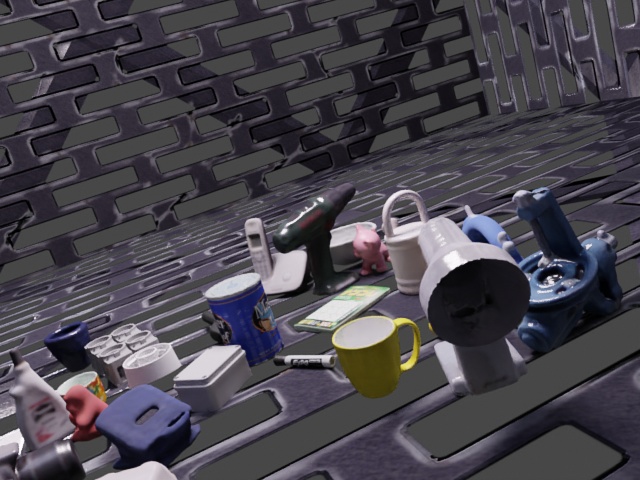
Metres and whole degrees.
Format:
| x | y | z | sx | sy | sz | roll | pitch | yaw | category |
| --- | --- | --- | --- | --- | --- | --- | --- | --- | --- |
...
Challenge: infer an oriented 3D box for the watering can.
| x | y | z | sx | sy | sz | roll | pitch | yaw | category |
| --- | --- | --- | --- | --- | --- | --- | --- | --- | --- |
| 0.172 | -0.002 | 1.114 | 0.101 | 0.194 | 0.172 | -27 | 17 | -35 | watering can |

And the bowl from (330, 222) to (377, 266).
| x | y | z | sx | sy | sz | roll | pitch | yaw | category |
| --- | --- | --- | --- | --- | --- | --- | --- | --- | --- |
| 0.069 | 0.018 | 1.419 | 0.167 | 0.075 | 0.167 | -16 | 14 | 4 | bowl |

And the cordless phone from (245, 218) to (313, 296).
| x | y | z | sx | sy | sz | roll | pitch | yaw | category |
| --- | --- | --- | --- | --- | --- | --- | --- | --- | --- |
| -0.104 | 0.034 | 1.333 | 0.147 | 0.185 | 0.094 | -10 | 16 | 28 | cordless phone |

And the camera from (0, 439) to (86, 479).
| x | y | z | sx | sy | sz | roll | pitch | yaw | category |
| --- | --- | --- | --- | --- | --- | --- | --- | --- | --- |
| -0.385 | 0.317 | 0.744 | 0.137 | 0.101 | 0.142 | -24 | 15 | -24 | camera |

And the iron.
| x | y | z | sx | sy | sz | roll | pitch | yaw | category |
| --- | --- | --- | --- | --- | --- | --- | --- | --- | --- |
| 0.297 | 0.027 | 0.958 | 0.118 | 0.141 | 0.258 | -18 | 14 | -1 | iron |

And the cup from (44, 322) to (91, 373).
| x | y | z | sx | sy | sz | roll | pitch | yaw | category |
| --- | --- | --- | --- | --- | --- | --- | --- | --- | --- |
| -0.542 | 0.237 | 1.266 | 0.091 | 0.095 | 0.117 | -17 | 14 | 1 | cup |

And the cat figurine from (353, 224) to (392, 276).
| x | y | z | sx | sy | sz | roll | pitch | yaw | category |
| --- | --- | --- | --- | --- | --- | --- | --- | --- | --- |
| 0.114 | 0.013 | 1.292 | 0.067 | 0.118 | 0.128 | -12 | 15 | 22 | cat figurine |

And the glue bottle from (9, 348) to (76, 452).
| x | y | z | sx | sy | sz | roll | pitch | yaw | category |
| --- | --- | --- | --- | --- | --- | --- | --- | --- | --- |
| -0.468 | 0.255 | 0.936 | 0.037 | 0.173 | 0.078 | -4 | 19 | 42 | glue bottle |

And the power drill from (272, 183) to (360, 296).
| x | y | z | sx | sy | sz | roll | pitch | yaw | category |
| --- | --- | --- | --- | --- | --- | --- | --- | --- | --- |
| 0.012 | 0.004 | 1.258 | 0.230 | 0.208 | 0.075 | -26 | 16 | -31 | power drill |

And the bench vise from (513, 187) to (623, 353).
| x | y | z | sx | sy | sz | roll | pitch | yaw | category |
| --- | --- | --- | --- | --- | --- | --- | --- | --- | --- |
| 0.326 | 0.018 | 0.791 | 0.121 | 0.220 | 0.208 | -5 | 18 | 41 | bench vise |

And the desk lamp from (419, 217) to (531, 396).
| x | y | z | sx | sy | sz | roll | pitch | yaw | category |
| --- | --- | --- | --- | --- | --- | --- | --- | --- | --- |
| 0.182 | 0.085 | 0.718 | 0.118 | 0.214 | 0.203 | -17 | 14 | 2 | desk lamp |

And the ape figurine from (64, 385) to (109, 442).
| x | y | z | sx | sy | sz | roll | pitch | yaw | category |
| --- | --- | --- | --- | --- | --- | --- | --- | --- | --- |
| -0.379 | 0.275 | 0.920 | 0.076 | 0.092 | 0.077 | -20 | 14 | -12 | ape figurine |

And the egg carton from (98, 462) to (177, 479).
| x | y | z | sx | sy | sz | roll | pitch | yaw | category |
| --- | --- | --- | --- | --- | --- | --- | --- | --- | --- |
| -0.216 | 0.311 | 0.625 | 0.107 | 0.069 | 0.150 | -17 | 14 | 2 | egg carton |

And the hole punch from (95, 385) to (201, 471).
| x | y | z | sx | sy | sz | roll | pitch | yaw | category |
| --- | --- | --- | --- | --- | --- | --- | --- | --- | --- |
| -0.239 | 0.261 | 0.805 | 0.100 | 0.091 | 0.109 | -9 | 16 | 32 | hole punch |

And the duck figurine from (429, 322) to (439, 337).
| x | y | z | sx | sy | sz | roll | pitch | yaw | category |
| --- | --- | --- | --- | --- | --- | --- | --- | --- | --- |
| 0.203 | 0.101 | 0.899 | 0.077 | 0.086 | 0.104 | -19 | 14 | -8 | duck figurine |
